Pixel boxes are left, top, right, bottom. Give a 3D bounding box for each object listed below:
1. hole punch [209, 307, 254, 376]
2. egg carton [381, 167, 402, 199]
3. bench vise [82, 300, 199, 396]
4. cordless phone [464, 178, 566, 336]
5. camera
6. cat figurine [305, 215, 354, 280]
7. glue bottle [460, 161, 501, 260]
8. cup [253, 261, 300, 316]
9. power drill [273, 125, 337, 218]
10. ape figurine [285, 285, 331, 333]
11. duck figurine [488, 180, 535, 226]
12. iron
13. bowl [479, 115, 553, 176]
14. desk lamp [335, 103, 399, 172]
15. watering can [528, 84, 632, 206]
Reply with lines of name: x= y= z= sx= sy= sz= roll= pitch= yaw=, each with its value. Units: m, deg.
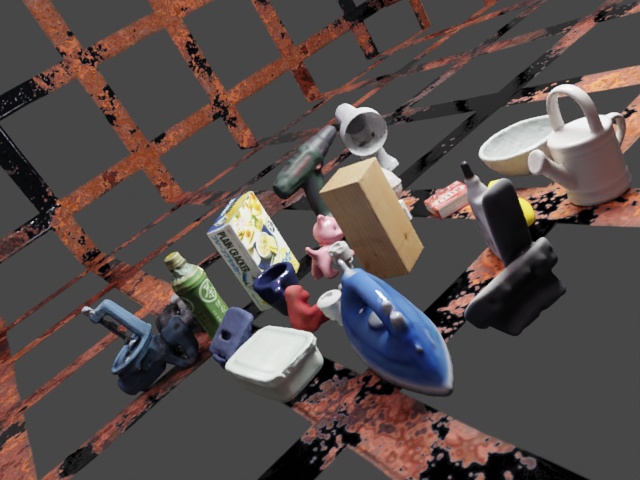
hole punch: x=-0.160 y=0.190 z=1.077 sx=0.101 sy=0.091 sz=0.108 roll=-42 pitch=23 yaw=-25
egg carton: x=0.137 y=-0.126 z=1.411 sx=0.107 sy=0.069 sz=0.150 roll=-33 pitch=21 yaw=-5
bench vise: x=-0.367 y=0.188 z=1.182 sx=0.208 sy=0.220 sz=0.121 roll=-39 pitch=22 yaw=-18
cordless phone: x=0.239 y=0.022 z=0.775 sx=0.148 sy=0.185 sz=0.094 roll=-39 pitch=22 yaw=-20
camera: x=-0.314 y=0.161 z=1.339 sx=0.137 sy=0.101 sz=0.143 roll=-30 pitch=21 yaw=5
cat figurine: x=0.011 y=0.004 z=1.221 sx=0.067 sy=0.118 sz=0.128 roll=-10 pitch=30 yaw=44
glue bottle: x=0.265 y=-0.052 z=0.922 sx=0.037 sy=0.173 sz=0.078 roll=-28 pitch=21 yaw=8
cup: x=-0.071 y=0.108 z=1.134 sx=0.091 sy=0.095 sz=0.117 roll=-32 pitch=21 yaw=-1
power drill: x=-0.002 y=-0.151 z=1.461 sx=0.230 sy=0.209 sz=0.075 roll=-40 pitch=23 yaw=-22
ape figurine: x=-0.032 y=0.122 z=1.052 sx=0.076 sy=0.092 sz=0.077 roll=-37 pitch=22 yaw=-13
duck figurine: x=0.321 y=-0.067 z=1.003 sx=0.077 sy=0.086 sz=0.104 roll=-32 pitch=21 yaw=-2
iron: x=0.097 y=0.113 z=0.825 sx=0.119 sy=0.142 sz=0.257 roll=-34 pitch=21 yaw=-8
bowl: x=0.409 y=-0.176 z=1.142 sx=0.167 sy=0.075 sz=0.167 roll=-27 pitch=21 yaw=12
desk lamp: x=0.119 y=-0.266 z=1.547 sx=0.118 sy=0.214 sz=0.203 roll=-32 pitch=21 yaw=-1
watering can: x=0.415 y=-0.155 z=0.919 sx=0.173 sy=0.194 sz=0.100 roll=-43 pitch=24 yaw=-28
